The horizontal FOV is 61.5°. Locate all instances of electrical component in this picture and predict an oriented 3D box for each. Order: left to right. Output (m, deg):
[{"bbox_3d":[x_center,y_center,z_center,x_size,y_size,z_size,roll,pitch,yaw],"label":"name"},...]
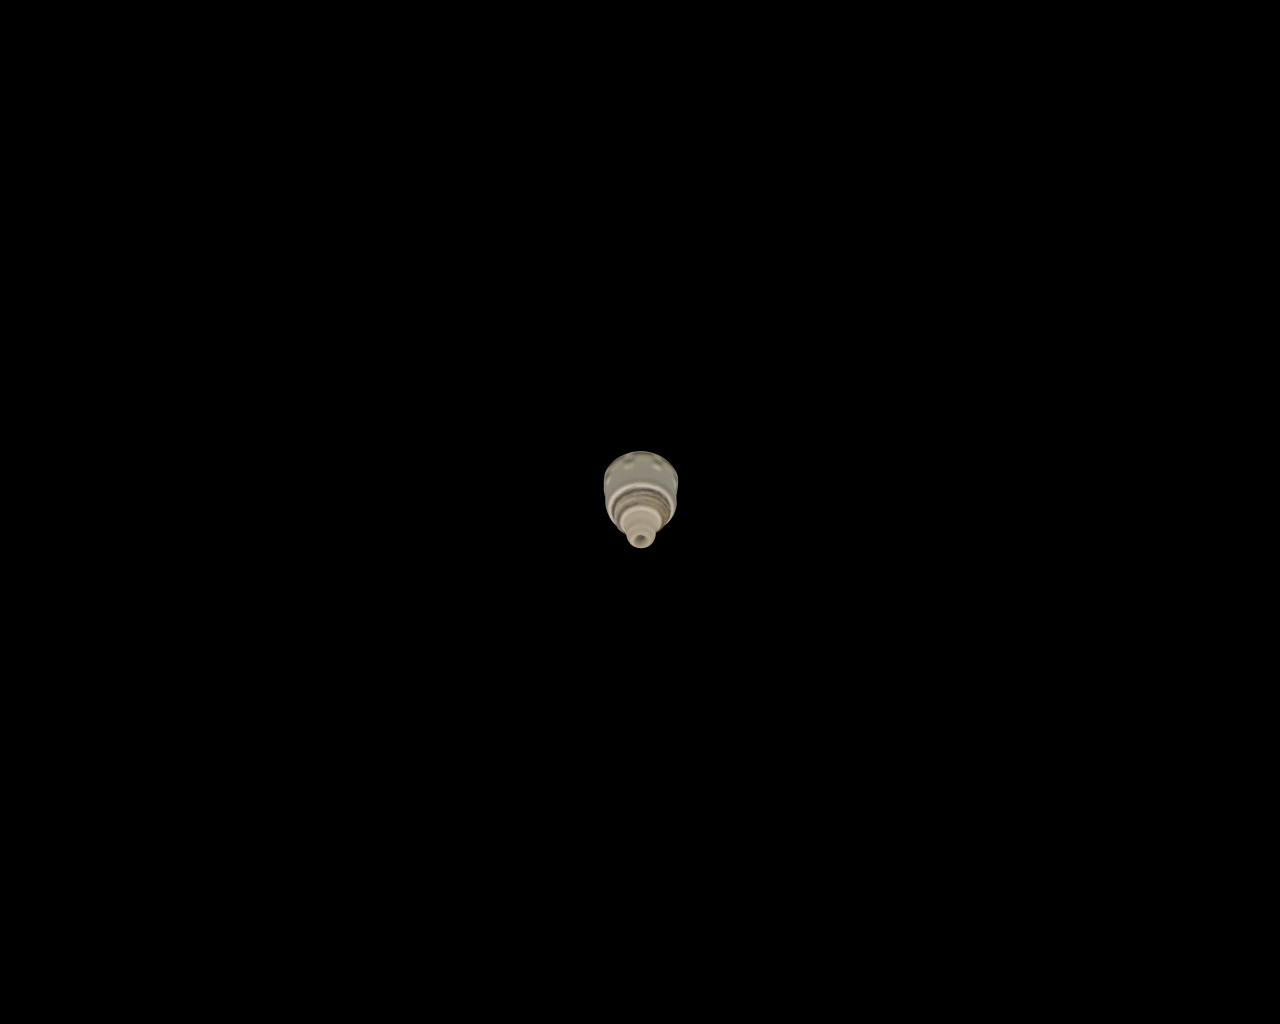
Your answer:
[{"bbox_3d":[0.001,-0.003,0.650,0.048,0.048,0.062,0,40,0],"label":"electrical component"}]
